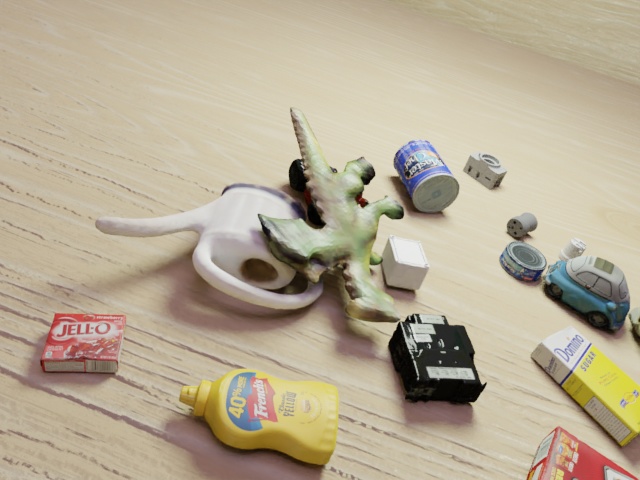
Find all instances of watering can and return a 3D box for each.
[{"bbox_3d":[-0.146,-0.014,0.815,0.346,0.102,0.230,25,38,-12],"label":"watering can"}]

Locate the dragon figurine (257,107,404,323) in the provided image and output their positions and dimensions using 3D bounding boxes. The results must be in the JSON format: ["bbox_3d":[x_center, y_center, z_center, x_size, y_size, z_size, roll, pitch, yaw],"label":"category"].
[{"bbox_3d":[0.003,-0.042,0.831,0.245,0.413,0.120,-25,-16,-50],"label":"dragon figurine"}]
